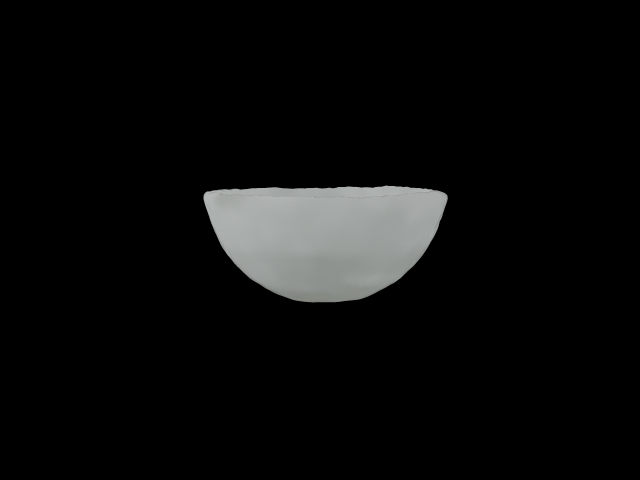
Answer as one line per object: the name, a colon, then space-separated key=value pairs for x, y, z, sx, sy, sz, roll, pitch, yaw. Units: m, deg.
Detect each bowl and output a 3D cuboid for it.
bowl: x=0.004 y=0.001 z=0.400 sx=0.167 sy=0.075 sz=0.167 roll=0 pitch=7 yaw=0
